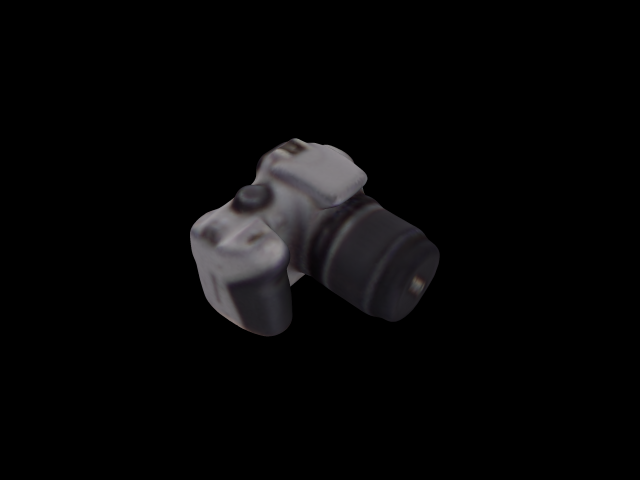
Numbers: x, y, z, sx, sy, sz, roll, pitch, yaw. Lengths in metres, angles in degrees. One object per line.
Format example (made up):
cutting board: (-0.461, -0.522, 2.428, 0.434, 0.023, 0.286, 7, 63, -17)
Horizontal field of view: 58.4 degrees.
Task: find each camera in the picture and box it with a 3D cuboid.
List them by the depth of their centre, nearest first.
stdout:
camera: (0.004, 0.001, 0.400, 0.136, 0.101, 0.143, 32, 54, 27)
